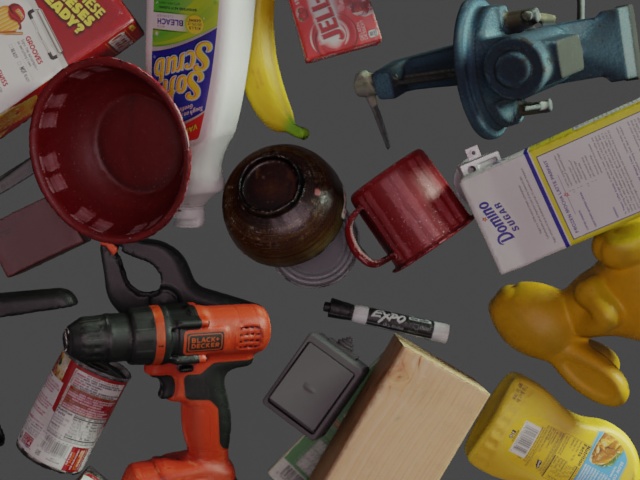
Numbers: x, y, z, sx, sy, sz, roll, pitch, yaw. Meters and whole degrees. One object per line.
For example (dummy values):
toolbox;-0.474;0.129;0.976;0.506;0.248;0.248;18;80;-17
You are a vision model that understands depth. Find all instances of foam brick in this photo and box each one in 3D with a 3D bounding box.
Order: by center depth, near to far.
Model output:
foam brick;-0.258;-0.006;0.979;0.078;0.051;0.053;-25;93;-1

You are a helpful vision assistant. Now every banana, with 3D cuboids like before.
banana;-0.048;-0.182;0.973;0.070;0.037;0.198;-11;88;34

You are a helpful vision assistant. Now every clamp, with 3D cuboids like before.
clamp;-0.338;0.071;0.987;0.210;0.036;0.164;35;94;-2
clamp;-0.147;0.066;0.995;0.171;0.039;0.120;38;86;-7

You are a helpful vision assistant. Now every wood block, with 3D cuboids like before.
wood block;0.057;0.199;0.969;0.091;0.090;0.206;30;91;-2

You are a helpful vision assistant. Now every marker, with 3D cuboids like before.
marker;0.062;0.076;1.012;0.121;0.020;0.020;13;93;-2

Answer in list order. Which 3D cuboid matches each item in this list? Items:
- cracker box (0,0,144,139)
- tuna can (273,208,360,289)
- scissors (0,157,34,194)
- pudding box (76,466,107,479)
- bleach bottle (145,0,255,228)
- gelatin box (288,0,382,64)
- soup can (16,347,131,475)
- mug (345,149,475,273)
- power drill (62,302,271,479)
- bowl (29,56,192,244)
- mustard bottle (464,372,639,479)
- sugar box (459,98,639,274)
cracker box;-0.292;-0.192;0.953;0.213;0.072;0.164;-35;89;0
tuna can;-0.007;0.001;0.997;0.086;0.034;0.086;0;93;-2
scissors;-0.255;-0.097;0.991;0.201;0.016;0.096;-17;93;-1
pudding box;-0.193;0.254;0.966;0.090;0.113;0.039;40;87;-4
bleach bottle;-0.107;-0.135;0.956;0.103;0.068;0.251;8;103;22
gelatin box;0.010;-0.215;0.986;0.073;0.030;0.089;-16;93;0
soup can;-0.227;0.156;0.982;0.068;0.068;0.102;27;93;-4
mug;0.072;-0.022;0.968;0.117;0.093;0.081;-35;89;-18
power drill;-0.138;0.146;0.952;0.184;0.057;0.188;-2;110;-22
bowl;-0.172;-0.080;0.931;0.162;0.055;0.162;5;104;21
mustard bottle;0.240;0.209;1.006;0.191;0.058;0.096;29;94;-3
sugar box;0.219;-0.047;0.918;0.176;0.048;0.093;-23;95;19
